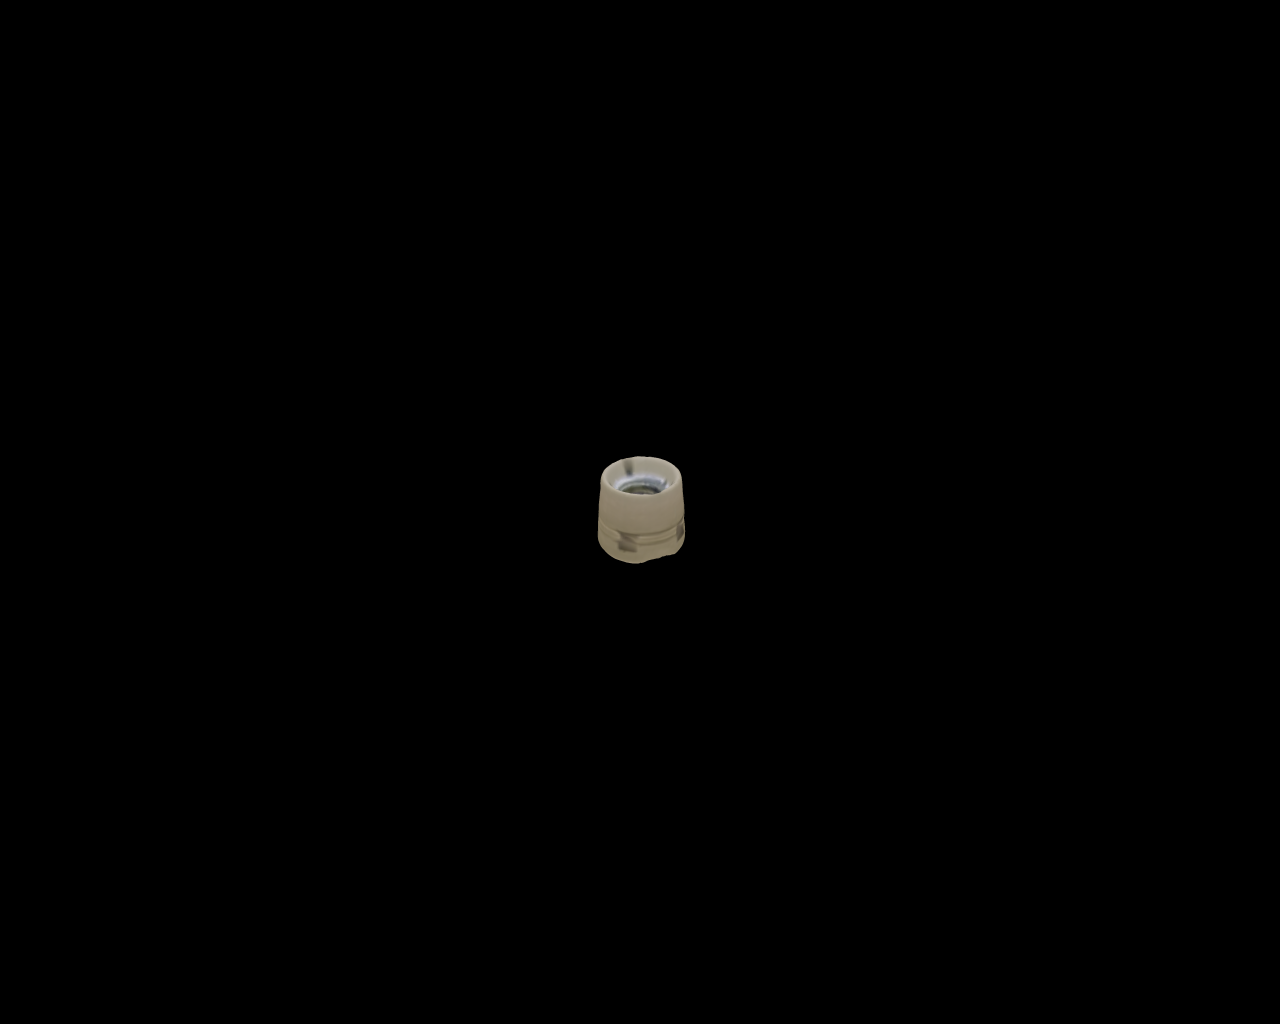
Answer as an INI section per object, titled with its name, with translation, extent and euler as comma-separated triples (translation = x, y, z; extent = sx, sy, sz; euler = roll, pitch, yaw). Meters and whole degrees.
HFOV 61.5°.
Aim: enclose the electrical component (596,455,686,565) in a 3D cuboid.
[electrical component]
translation = 0.001, -0.003, 0.650
extent = 0.055, 0.047, 0.055
euler = 0, 32, 0
